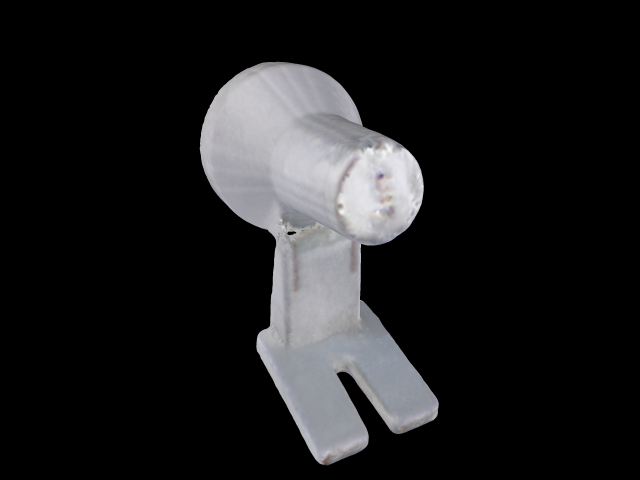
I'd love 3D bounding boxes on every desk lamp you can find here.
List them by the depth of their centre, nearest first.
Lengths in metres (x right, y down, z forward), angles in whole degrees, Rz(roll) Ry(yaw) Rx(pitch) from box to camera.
[{"bbox_3d":[0.004,0.001,0.400,0.118,0.214,0.202,-17,41,-20],"label":"desk lamp"}]
